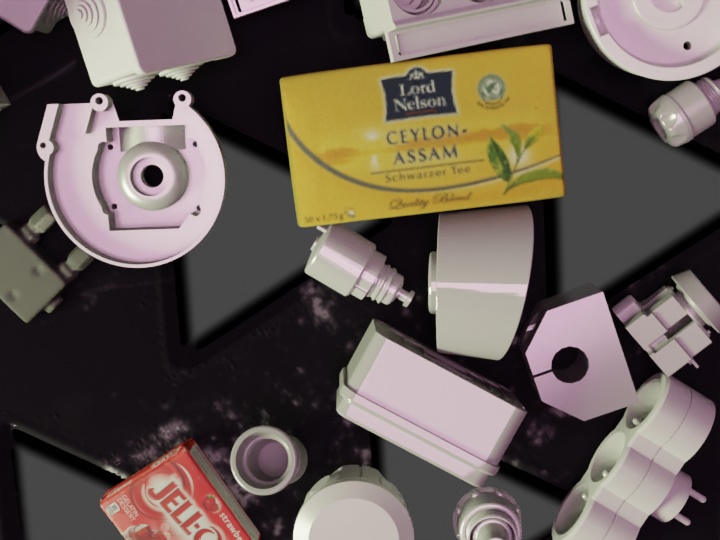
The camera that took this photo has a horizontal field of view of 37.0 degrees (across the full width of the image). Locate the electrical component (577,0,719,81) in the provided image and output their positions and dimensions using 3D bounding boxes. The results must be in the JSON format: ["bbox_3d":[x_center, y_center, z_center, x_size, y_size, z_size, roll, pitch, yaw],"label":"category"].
[{"bbox_3d":[0.189,-0.173,0.677,0.108,0.060,0.108,0,98,0],"label":"electrical component"}]

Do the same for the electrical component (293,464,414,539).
[{"bbox_3d":[-0.004,0.175,0.733,0.080,0.051,0.080,0,98,0],"label":"electrical component"}]

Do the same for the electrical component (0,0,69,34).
[{"bbox_3d":[-0.219,-0.208,0.681,0.100,0.048,0.099,32,97,-4],"label":"electrical component"}]

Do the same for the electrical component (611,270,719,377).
[{"bbox_3d":[0.210,0.033,0.715,0.055,0.048,0.066,-40,96,13],"label":"electrical component"}]

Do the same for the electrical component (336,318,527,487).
[{"bbox_3d":[0.044,0.086,0.706,0.113,0.078,0.057,28,94,-3],"label":"electrical component"}]

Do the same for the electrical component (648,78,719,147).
[{"bbox_3d":[0.221,-0.109,0.700,0.061,0.035,0.035,-33,96,2],"label":"electrical component"}]

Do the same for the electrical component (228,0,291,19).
[{"bbox_3d":[-0.036,-0.216,0.672,0.121,0.063,0.078,-18,98,3],"label":"electrical component"}]

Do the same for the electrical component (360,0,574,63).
[{"bbox_3d":[0.063,-0.177,0.663,0.121,0.063,0.078,-15,97,-15],"label":"electrical component"}]

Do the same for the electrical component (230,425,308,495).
[{"bbox_3d":[-0.057,0.127,0.718,0.044,0.065,0.044,-1,80,8],"label":"electrical component"}]

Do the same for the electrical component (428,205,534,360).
[{"bbox_3d":[0.076,0.008,0.685,0.064,0.099,0.099,1,98,6],"label":"electrical component"}]

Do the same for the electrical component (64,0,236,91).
[{"bbox_3d":[-0.133,-0.164,0.664,0.048,0.100,0.099,-10,101,37],"label":"electrical component"}]

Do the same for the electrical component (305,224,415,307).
[{"bbox_3d":[0.000,0.000,0.713,0.078,0.040,0.040,30,97,-4],"label":"electrical component"}]

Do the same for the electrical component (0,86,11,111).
[{"bbox_3d":[-0.280,-0.124,0.642,0.062,0.150,0.089,-28,97,3],"label":"electrical component"}]

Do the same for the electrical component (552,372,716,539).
[{"bbox_3d":[0.198,0.145,0.726,0.074,0.052,0.138,32,96,-4],"label":"electrical component"}]

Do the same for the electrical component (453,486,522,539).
[{"bbox_3d":[0.088,0.177,0.726,0.048,0.062,0.048,0,98,0],"label":"electrical component"}]
